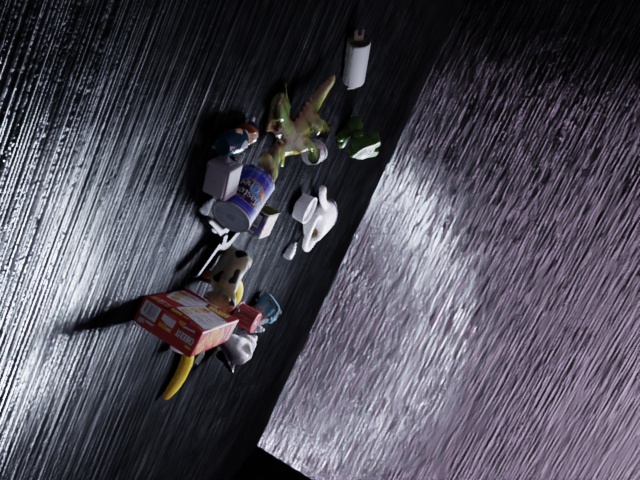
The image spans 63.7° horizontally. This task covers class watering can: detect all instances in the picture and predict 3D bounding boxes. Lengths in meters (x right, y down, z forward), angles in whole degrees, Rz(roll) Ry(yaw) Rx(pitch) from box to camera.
[{"bbox_3d":[0.007,-0.108,2.140,0.228,0.104,0.340,-49,161,-55],"label":"watering can"}]

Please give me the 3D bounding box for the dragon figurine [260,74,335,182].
[{"bbox_3d":[-0.063,-0.332,1.395,0.240,0.122,0.414,50,57,-68],"label":"dragon figurine"}]

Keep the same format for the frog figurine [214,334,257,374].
[{"bbox_3d":[-0.281,0.371,1.812,0.161,0.138,0.120,-31,120,-36],"label":"frog figurine"}]
